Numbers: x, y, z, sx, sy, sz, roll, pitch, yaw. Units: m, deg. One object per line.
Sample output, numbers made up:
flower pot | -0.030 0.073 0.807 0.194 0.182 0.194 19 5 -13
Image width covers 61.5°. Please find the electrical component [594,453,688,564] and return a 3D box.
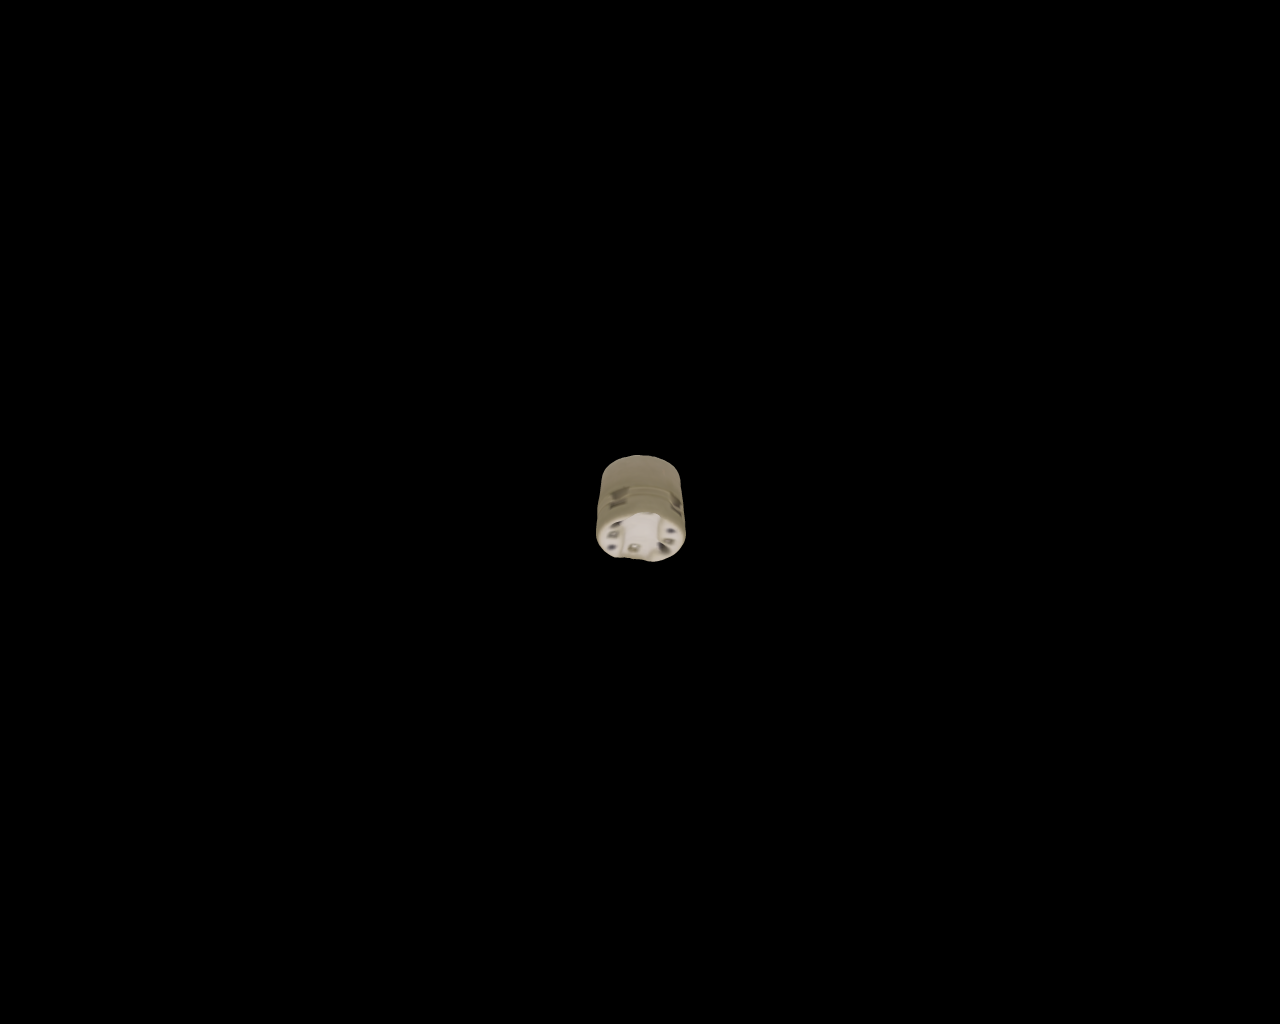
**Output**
electrical component | 0.001 -0.003 0.650 0.055 0.047 0.055 0 -34 0
